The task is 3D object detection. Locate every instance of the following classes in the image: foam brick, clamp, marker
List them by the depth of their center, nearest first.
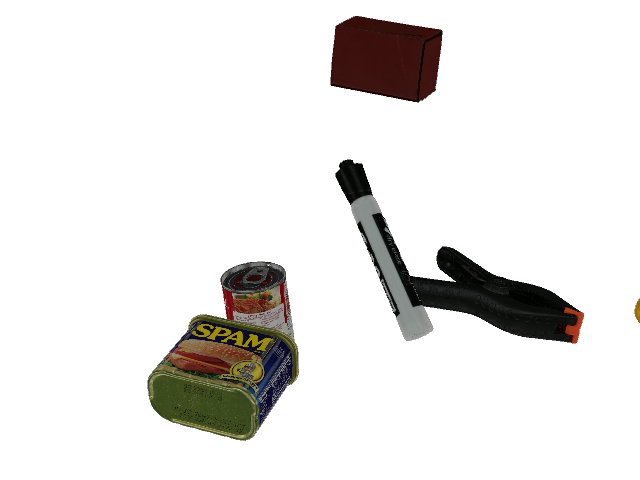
[{"bbox_3d":[0.038,0.004,0.659,0.020,0.121,0.020,-20,-18,-7],"label":"marker"},{"bbox_3d":[0.053,-0.148,0.868,0.078,0.051,0.052,14,24,19],"label":"foam brick"},{"bbox_3d":[0.159,0.049,0.983,0.172,0.039,0.120,18,30,16],"label":"clamp"}]

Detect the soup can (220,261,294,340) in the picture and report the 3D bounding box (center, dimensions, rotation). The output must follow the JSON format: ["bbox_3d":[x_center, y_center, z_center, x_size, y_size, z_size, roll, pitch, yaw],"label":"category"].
[{"bbox_3d":[-0.064,0.082,1.116,0.068,0.102,0.068,-5,25,2],"label":"soup can"}]

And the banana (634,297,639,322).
[{"bbox_3d":[0.298,0.024,0.697,0.198,0.037,0.069,-3,33,1],"label":"banana"}]

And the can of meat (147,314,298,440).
[{"bbox_3d":[-0.080,0.112,0.876,0.102,0.057,0.083,11,31,18],"label":"can of meat"}]
